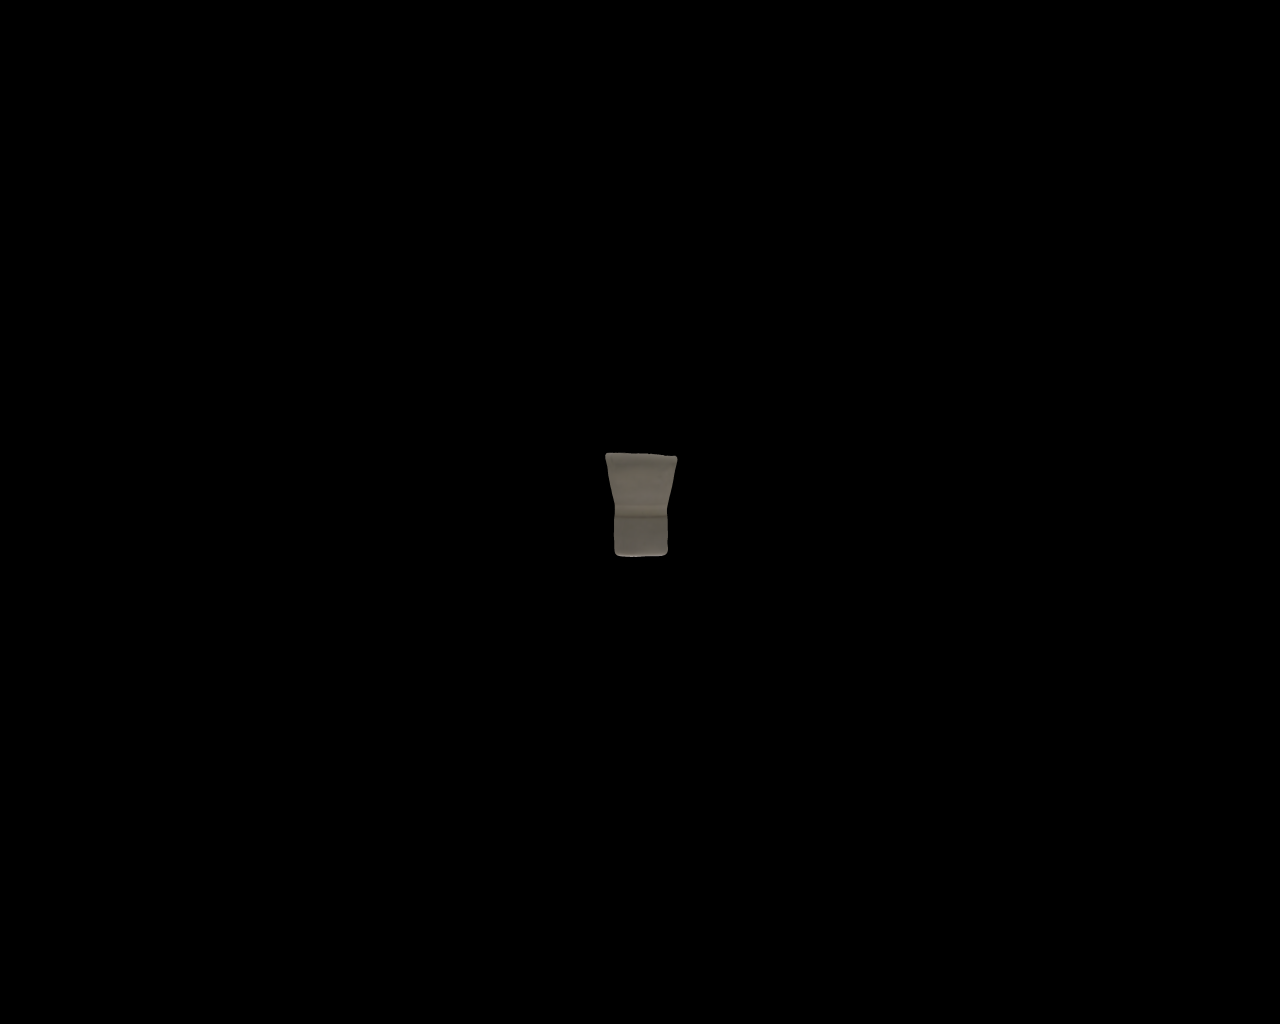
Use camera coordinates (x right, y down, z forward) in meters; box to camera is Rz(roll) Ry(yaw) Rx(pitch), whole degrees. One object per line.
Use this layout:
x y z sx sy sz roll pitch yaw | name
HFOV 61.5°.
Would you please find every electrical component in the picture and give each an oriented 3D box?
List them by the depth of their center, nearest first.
0.001 -0.003 0.650 0.044 0.065 0.044 0 0 0 | electrical component
